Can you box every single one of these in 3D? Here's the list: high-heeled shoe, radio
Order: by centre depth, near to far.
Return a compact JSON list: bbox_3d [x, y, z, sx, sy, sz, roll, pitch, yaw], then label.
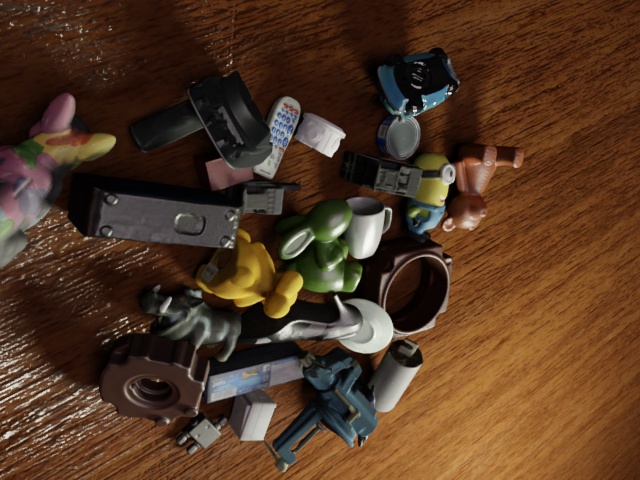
[{"bbox_3d":[-0.237,-0.041,0.791,0.229,0.131,0.073,4,103,-34],"label":"radio"},{"bbox_3d":[-0.042,0.170,1.027,0.249,0.086,0.145,-18,138,3],"label":"high-heeled shoe"}]

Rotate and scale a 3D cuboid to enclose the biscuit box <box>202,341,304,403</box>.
[{"bbox_3d":[-0.128,0.244,1.010,0.202,0.063,0.059,-6,112,-31],"label":"biscuit box"}]

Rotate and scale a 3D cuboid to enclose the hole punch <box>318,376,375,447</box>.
[{"bbox_3d":[0.053,0.352,1.140,0.092,0.116,0.142,8,103,-26],"label":"hole punch"}]

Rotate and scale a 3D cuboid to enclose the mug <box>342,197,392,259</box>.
[{"bbox_3d":[0.090,-0.024,1.048,0.109,0.081,0.107,-18,127,-33],"label":"mug"}]

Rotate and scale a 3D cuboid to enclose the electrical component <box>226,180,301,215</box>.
[{"bbox_3d":[-0.093,-0.074,0.910,0.119,0.075,0.047,-4,110,-35],"label":"electrical component"}]

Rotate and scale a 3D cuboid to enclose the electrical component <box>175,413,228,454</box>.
[{"bbox_3d":[-0.223,0.360,1.018,0.094,0.021,0.063,-38,123,-15],"label":"electrical component"}]

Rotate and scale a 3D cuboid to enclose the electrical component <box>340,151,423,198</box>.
[{"bbox_3d":[0.123,-0.122,1.004,0.134,0.115,0.058,5,107,-32],"label":"electrical component"}]

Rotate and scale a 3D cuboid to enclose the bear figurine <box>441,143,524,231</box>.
[{"bbox_3d":[0.335,-0.106,1.141,0.120,0.132,0.195,2,100,-28],"label":"bear figurine"}]

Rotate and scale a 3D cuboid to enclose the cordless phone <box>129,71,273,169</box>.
[{"bbox_3d":[-0.176,-0.155,0.801,0.184,0.089,0.146,-28,88,-12],"label":"cordless phone"}]

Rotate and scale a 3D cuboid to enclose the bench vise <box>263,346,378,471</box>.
[{"bbox_3d":[-0.005,0.327,1.012,0.240,0.129,0.223,-43,120,-10],"label":"bench vise"}]

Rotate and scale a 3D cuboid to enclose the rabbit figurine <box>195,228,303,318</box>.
[{"bbox_3d":[-0.097,0.067,0.914,0.173,0.163,0.122,38,74,-41],"label":"rabbit figurine"}]

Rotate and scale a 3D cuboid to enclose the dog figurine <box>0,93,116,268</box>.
[{"bbox_3d":[-0.366,-0.079,0.674,0.219,0.192,0.108,-40,119,5],"label":"dog figurine"}]

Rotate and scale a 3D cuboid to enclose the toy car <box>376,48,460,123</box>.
[{"bbox_3d":[0.167,-0.280,0.981,0.162,0.103,0.109,-25,91,-21],"label":"toy car"}]

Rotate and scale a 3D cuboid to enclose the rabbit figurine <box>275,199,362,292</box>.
[{"bbox_3d":[-0.002,-0.003,0.969,0.159,0.121,0.170,2,124,-13],"label":"rabbit figurine"}]

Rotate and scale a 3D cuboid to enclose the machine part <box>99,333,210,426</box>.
[{"bbox_3d":[-0.267,0.227,0.868,0.179,0.056,0.179,0,126,-1],"label":"machine part"}]

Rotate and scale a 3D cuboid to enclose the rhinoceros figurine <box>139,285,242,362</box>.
[{"bbox_3d":[-0.216,0.138,0.908,0.190,0.073,0.112,25,94,-37],"label":"rhinoceros figurine"}]

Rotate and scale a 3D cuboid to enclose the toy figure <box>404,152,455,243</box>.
[{"bbox_3d":[0.217,-0.089,1.098,0.089,0.082,0.180,16,109,-1],"label":"toy figure"}]

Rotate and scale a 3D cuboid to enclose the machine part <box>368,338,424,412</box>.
[{"bbox_3d":[0.158,0.296,1.168,0.079,0.079,0.243,-6,135,-31],"label":"machine part"}]

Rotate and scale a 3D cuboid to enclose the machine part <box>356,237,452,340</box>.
[{"bbox_3d":[0.182,0.100,1.143,0.201,0.087,0.201,-10,114,-30],"label":"machine part"}]
